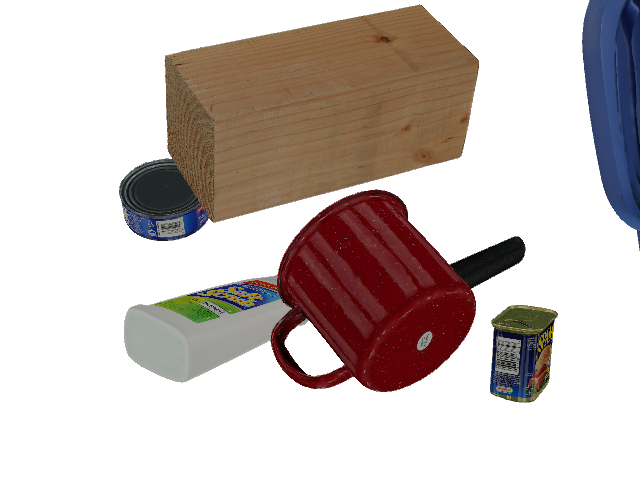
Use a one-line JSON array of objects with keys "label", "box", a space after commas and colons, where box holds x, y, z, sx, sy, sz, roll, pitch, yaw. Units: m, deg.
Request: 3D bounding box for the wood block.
[{"label": "wood block", "box": [0.000, -0.096, 0.777, 0.205, 0.090, 0.091, -16, 46, -22]}]

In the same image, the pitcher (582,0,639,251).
[{"label": "pitcher", "box": [0.224, -0.058, 0.594, 0.149, 0.243, 0.145, -6, 21, 12]}]

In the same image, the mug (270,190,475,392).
[{"label": "mug", "box": [0.025, 0.039, 0.611, 0.117, 0.082, 0.093, -36, -35, -6]}]

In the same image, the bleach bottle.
[{"label": "bleach bottle", "box": [-0.091, 0.080, 1.185, 0.103, 0.068, 0.250, 20, 26, 35]}]

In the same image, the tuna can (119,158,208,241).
[{"label": "tuna can", "box": [-0.147, -0.039, 1.020, 0.086, 0.034, 0.086, -1, 43, 0]}]

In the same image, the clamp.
[{"label": "clamp", "box": [0.077, 0.039, 0.950, 0.165, 0.036, 0.209, 14, 38, 20]}]

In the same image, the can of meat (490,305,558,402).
[{"label": "can of meat", "box": [0.224, 0.125, 1.185, 0.058, 0.084, 0.102, 8, 12, 24]}]
